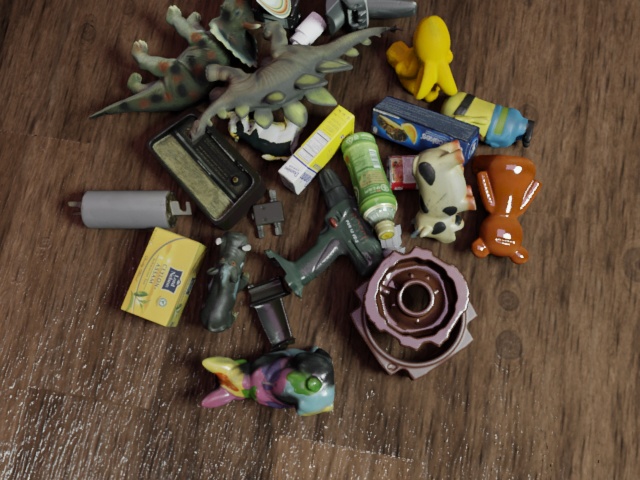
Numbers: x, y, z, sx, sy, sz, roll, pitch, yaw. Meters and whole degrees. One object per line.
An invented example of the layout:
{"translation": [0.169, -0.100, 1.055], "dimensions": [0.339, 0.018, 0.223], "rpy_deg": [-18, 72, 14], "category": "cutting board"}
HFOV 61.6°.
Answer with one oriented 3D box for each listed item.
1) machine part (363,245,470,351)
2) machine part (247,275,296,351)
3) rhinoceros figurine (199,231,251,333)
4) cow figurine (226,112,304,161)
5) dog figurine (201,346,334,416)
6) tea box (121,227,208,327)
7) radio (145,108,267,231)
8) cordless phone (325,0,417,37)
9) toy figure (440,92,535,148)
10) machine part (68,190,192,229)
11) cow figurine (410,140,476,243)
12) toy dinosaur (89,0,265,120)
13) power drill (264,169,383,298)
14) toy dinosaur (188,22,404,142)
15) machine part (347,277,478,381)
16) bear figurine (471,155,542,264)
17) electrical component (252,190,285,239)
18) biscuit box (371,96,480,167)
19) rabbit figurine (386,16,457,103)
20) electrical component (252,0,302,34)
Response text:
{"translation": [0.163, 0.100, 0.926], "dimensions": [0.179, 0.056, 0.179], "rpy_deg": [-1, 80, 4], "category": "machine part"}
{"translation": [-0.087, 0.142, 1.027], "dimensions": [0.084, 0.039, 0.139], "rpy_deg": [-15, 78, -5], "category": "machine part"}
{"translation": [-0.181, 0.077, 1.007], "dimensions": [0.073, 0.112, 0.190], "rpy_deg": [16, 89, 8], "category": "rhinoceros figurine"}
{"translation": [-0.125, -0.215, 1.079], "dimensions": [0.167, 0.068, 0.098], "rpy_deg": [16, 87, 6], "category": "cow figurine"}
{"translation": [-0.097, 0.249, 0.943], "dimensions": [0.219, 0.191, 0.108], "rpy_deg": [-1, 86, -13], "category": "dog figurine"}
{"translation": [-0.297, 0.072, 1.034], "dimensions": [0.098, 0.068, 0.169], "rpy_deg": [18, 81, 7], "category": "tea box"}
{"translation": [-0.221, -0.142, 1.065], "dimensions": [0.131, 0.073, 0.230], "rpy_deg": [-42, 81, -4], "category": "radio"}
{"translation": [0.103, -0.469, 1.068], "dimensions": [0.184, 0.146, 0.088], "rpy_deg": [2, 88, 6], "category": "cordless phone"}
{"translation": [0.325, -0.231, 1.050], "dimensions": [0.180, 0.082, 0.089], "rpy_deg": [14, 62, 13], "category": "toy figure"}
{"translation": [-0.373, -0.059, 1.057], "dimensions": [0.243, 0.079, 0.079], "rpy_deg": [0, 80, 2], "category": "machine part"}
{"translation": [0.217, -0.076, 0.989], "dimensions": [0.127, 0.085, 0.194], "rpy_deg": [-11, 122, 17], "category": "cow figurine"}
{"translation": [-0.265, -0.343, 1.087], "dimensions": [0.192, 0.131, 0.405], "rpy_deg": [39, 90, 9], "category": "toy dinosaur"}
{"translation": [-0.002, -0.003, 1.032], "dimensions": [0.207, 0.086, 0.232], "rpy_deg": [-32, 72, -10], "category": "power drill"}
{"translation": [-0.051, -0.319, 1.031], "dimensions": [0.471, 0.105, 0.199], "rpy_deg": [-40, 65, -15], "category": "toy dinosaur"}
{"translation": [0.168, 0.139, 0.990], "dimensions": [0.201, 0.087, 0.201], "rpy_deg": [-33, 79, -3], "category": "machine part"}
{"translation": [0.345, -0.060, 1.015], "dimensions": [0.120, 0.132, 0.195], "rpy_deg": [6, 99, 5], "category": "bear figurine"}
{"translation": [-0.104, -0.052, 1.067], "dimensions": [0.063, 0.021, 0.094], "rpy_deg": [-8, 88, 1], "category": "electrical component"}
{"translation": [0.199, -0.209, 1.028], "dimensions": [0.203, 0.059, 0.063], "rpy_deg": [26, 51, 23], "category": "biscuit box"}
{"translation": [0.201, -0.346, 1.030], "dimensions": [0.122, 0.173, 0.162], "rpy_deg": [-6, 75, -2], "category": "rabbit figurine"}
{"translation": [-0.101, -0.478, 1.120], "dimensions": [0.119, 0.074, 0.047], "rpy_deg": [17, 82, 9], "category": "electrical component"}
